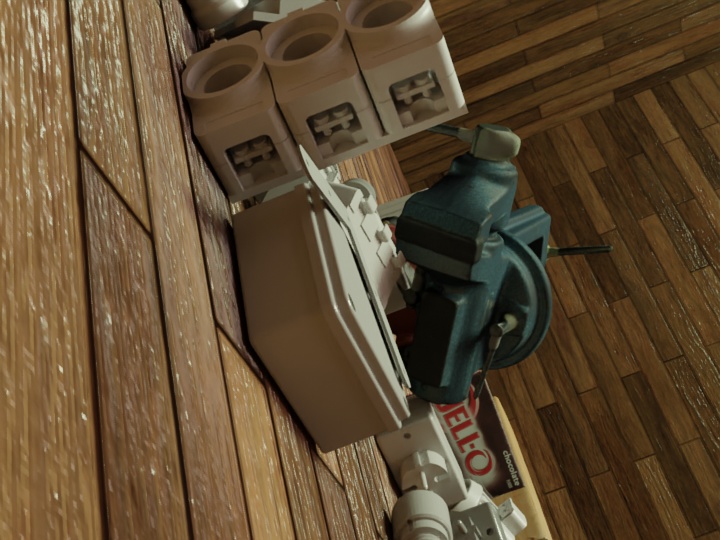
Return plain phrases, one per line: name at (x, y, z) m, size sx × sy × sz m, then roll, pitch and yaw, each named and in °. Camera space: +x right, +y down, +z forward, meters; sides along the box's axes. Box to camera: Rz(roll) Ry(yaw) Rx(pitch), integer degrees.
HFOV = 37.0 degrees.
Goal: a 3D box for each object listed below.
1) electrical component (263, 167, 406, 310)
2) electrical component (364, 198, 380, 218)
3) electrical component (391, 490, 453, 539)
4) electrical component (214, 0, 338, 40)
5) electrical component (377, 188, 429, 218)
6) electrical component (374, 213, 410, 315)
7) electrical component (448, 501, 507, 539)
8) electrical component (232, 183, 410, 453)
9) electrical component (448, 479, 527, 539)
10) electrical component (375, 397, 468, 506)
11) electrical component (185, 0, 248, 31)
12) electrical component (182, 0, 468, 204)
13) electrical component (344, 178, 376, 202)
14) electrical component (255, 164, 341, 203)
electrical component at (-0.017, -0.016, 0.716) m, size 0.078 × 0.063 × 0.121 m, roll -65°, pitch 155°, yaw -18°
electrical component at (-0.009, -0.034, 0.946) m, size 0.048 × 0.055 × 0.066 m, roll -91°, pitch 158°, yaw -73°
electrical component at (0.042, 0.181, 0.722) m, size 0.078 × 0.040 × 0.040 m, roll -93°, pitch 161°, yaw -71°
electrical component at (-0.053, -0.155, 0.762) m, size 0.121 × 0.079 × 0.063 m, roll -164°, pitch -103°, yaw -69°
electrical component at (0.044, -0.032, 1.168) m, size 0.108 × 0.109 × 0.056 m, roll 51°, pitch 21°, yaw -71°
electrical component at (0.000, 0.000, 0.879) m, size 0.096 × 0.062 × 0.061 m, roll 56°, pitch 14°, yaw -64°
electrical component at (0.072, 0.201, 0.789) m, size 0.076 × 0.066 × 0.047 m, roll 60°, pitch 10°, yaw -53°
electrical component at (-0.023, 0.027, 0.604) m, size 0.108 × 0.056 × 0.108 m, roll -105°, pitch 171°, yaw -47°
electrical component at (0.095, 0.218, 0.925) m, size 0.057 × 0.078 × 0.058 m, roll 49°, pitch 8°, yaw -6°
electrical component at (0.049, 0.155, 0.834) m, size 0.075 × 0.047 × 0.083 m, roll -100°, pitch 167°, yaw -66°
electrical component at (-0.106, -0.195, 0.743) m, size 0.046 × 0.040 × 0.040 m, roll 58°, pitch 10°, yaw -27°
electrical component at (-0.024, -0.114, 0.641) m, size 0.089 × 0.150 × 0.061 m, roll -105°, pitch 172°, yaw -47°
electrical component at (-0.006, -0.078, 1.184) m, size 0.055 × 0.045 × 0.045 m, roll -62°, pitch 130°, yaw -82°
electrical component at (-0.049, -0.076, 0.736) m, size 0.089 × 0.056 × 0.050 m, roll 57°, pitch 13°, yaw -63°
